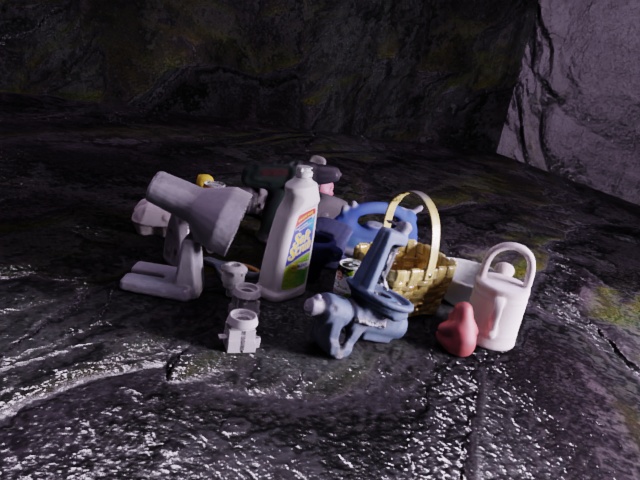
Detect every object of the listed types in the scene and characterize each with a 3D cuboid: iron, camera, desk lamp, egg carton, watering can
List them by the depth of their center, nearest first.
[{"bbox_3d":[-0.230,-0.006,1.000,0.203,0.213,0.118,10,19,-2],"label":"desk lamp"},{"bbox_3d":[0.331,0.093,1.058,0.101,0.194,0.172,9,19,-6],"label":"watering can"},{"bbox_3d":[-0.343,-0.049,1.290,0.150,0.069,0.107,6,19,-15],"label":"egg carton"},{"bbox_3d":[0.125,-0.034,1.396,0.258,0.141,0.118,8,19,-8],"label":"iron"},{"bbox_3d":[-0.176,-0.118,1.539,0.137,0.101,0.143,5,19,-18],"label":"camera"}]

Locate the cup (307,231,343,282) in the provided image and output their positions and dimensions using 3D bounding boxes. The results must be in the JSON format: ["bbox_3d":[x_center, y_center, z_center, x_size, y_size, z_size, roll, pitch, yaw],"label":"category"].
[{"bbox_3d":[-0.007,0.041,1.177,0.117,0.095,0.092,22,22,31],"label":"cup"}]

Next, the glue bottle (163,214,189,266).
[{"bbox_3d":[-0.269,-0.030,1.113,0.037,0.173,0.077,-4,24,-37],"label":"glue bottle"}]

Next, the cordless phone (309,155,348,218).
[{"bbox_3d":[0.009,-0.124,1.526,0.147,0.185,0.094,19,20,23],"label":"cordless phone"}]

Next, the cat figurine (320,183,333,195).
[{"bbox_3d":[-0.002,-0.139,1.670,0.067,0.118,0.128,18,20,21],"label":"cat figurine"}]

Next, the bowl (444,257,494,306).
[{"bbox_3d":[0.309,0.100,1.211,0.167,0.075,0.167,10,19,-3],"label":"bowl"}]

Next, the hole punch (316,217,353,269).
[{"bbox_3d":[0.012,0.005,1.299,0.108,0.091,0.101,18,20,20],"label":"hole punch"}]

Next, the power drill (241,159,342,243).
[{"bbox_3d":[-0.077,-0.092,1.348,0.229,0.208,0.076,13,19,6],"label":"power drill"}]

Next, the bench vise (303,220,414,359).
[{"bbox_3d":[0.080,0.079,0.916,0.121,0.220,0.208,23,22,32],"label":"bench vise"}]

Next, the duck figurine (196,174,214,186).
[{"bbox_3d":[-0.315,-0.135,1.533,0.104,0.086,0.077,13,19,7],"label":"duck figurine"}]

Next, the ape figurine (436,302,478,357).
[{"bbox_3d":[0.245,0.150,1.000,0.078,0.092,0.076,9,19,-7],"label":"ape figurine"}]
